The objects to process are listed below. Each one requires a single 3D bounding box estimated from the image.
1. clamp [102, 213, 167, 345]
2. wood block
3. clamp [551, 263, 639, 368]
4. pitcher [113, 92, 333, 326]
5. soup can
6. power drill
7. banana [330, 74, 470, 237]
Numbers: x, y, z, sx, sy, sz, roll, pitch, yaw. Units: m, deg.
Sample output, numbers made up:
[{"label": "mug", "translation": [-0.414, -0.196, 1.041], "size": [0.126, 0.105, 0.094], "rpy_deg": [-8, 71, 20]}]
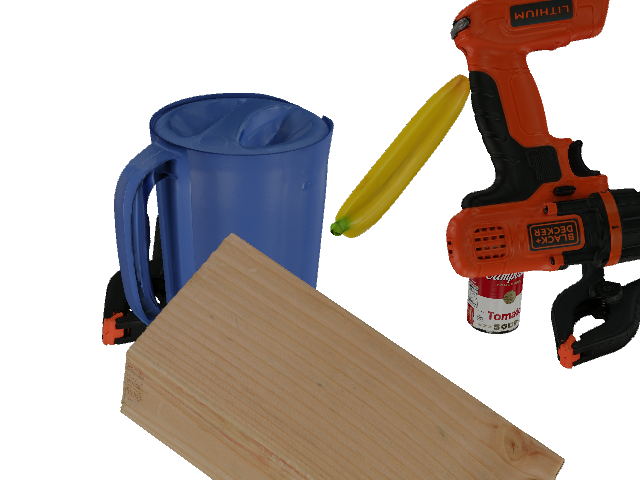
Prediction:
[{"label": "clamp", "translation": [-0.145, 0.036, 1.025], "size": [0.165, 0.036, 0.209], "rpy_deg": [27, 36, 26]}, {"label": "wood block", "translation": [0.006, 0.102, 0.558], "size": [0.206, 0.090, 0.090], "rpy_deg": [34, -31, 8]}, {"label": "clamp", "translation": [0.263, 0.049, 1.003], "size": [0.171, 0.039, 0.120], "rpy_deg": [-36, 42, -27]}, {"label": "pitcher", "translation": [-0.069, 0.019, 0.815], "size": [0.149, 0.243, 0.145], "rpy_deg": [2, 26, 0]}, {"label": "soup can", "translation": [0.220, 0.058, 1.341], "size": [0.068, 0.102, 0.068], "rpy_deg": [0, 24, 0]}, {"label": "power drill", "translation": [0.168, -0.073, 0.718], "size": [0.184, 0.187, 0.057], "rpy_deg": [-8, -1, -3]}, {"label": "banana", "translation": [0.073, -0.069, 0.984], "size": [0.037, 0.197, 0.070], "rpy_deg": [40, -14, -5]}]
